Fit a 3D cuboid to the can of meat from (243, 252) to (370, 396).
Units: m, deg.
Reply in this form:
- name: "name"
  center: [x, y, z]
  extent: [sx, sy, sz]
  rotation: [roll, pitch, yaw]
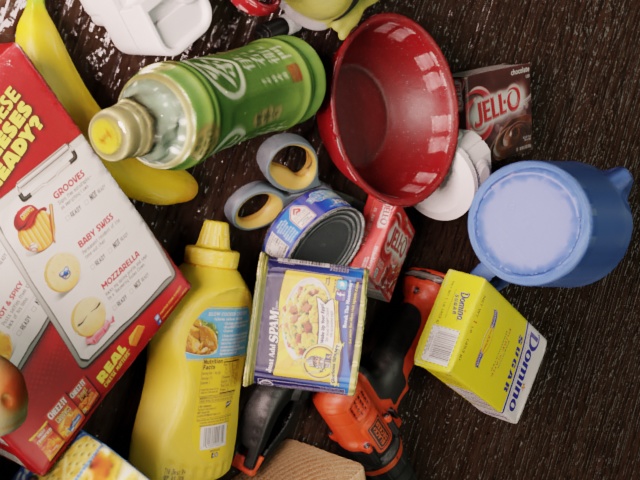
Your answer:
- name: "can of meat"
  center: [-0.009, 0.064, 0.804]
  extent: [0.057, 0.084, 0.102]
  rotation: [33, 64, -88]

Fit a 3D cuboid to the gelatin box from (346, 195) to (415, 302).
- name: "gelatin box"
  center: [0.054, 0.008, 0.942]
  extent: [0.089, 0.030, 0.073]
  rotation: [53, 56, -67]

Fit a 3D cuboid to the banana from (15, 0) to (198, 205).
- name: "banana"
  center: [-0.146, -0.079, 0.713]
  extent: [0.069, 0.037, 0.197]
  rotation: [-52, 132, -25]

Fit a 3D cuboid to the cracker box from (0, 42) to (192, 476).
- name: "cracker box"
  center: [-0.195, 0.013, 0.653]
  extent: [0.164, 0.072, 0.213]
  rotation: [-54, 132, -28]

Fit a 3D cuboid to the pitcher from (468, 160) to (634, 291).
- name: "pitcher"
  center: [0.211, -0.008, 1.016]
  extent: [0.242, 0.145, 0.149]
  rotation: [-2, 99, -68]

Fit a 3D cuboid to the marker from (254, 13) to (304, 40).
- name: "marker"
  center: [-0.009, -0.182, 0.860]
  extent: [0.120, 0.020, 0.020]
  rotation: [-34, 122, -39]

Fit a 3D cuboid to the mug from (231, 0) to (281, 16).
- name: "mug"
  center: [-0.054, -0.210, 0.742]
  extent: [0.081, 0.093, 0.117]
  rotation: [5, 64, -53]

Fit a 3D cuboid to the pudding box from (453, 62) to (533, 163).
- name: "pudding box"
  center: [0.165, -0.124, 1.053]
  extent: [0.113, 0.039, 0.090]
  rotation: [-21, 113, -45]

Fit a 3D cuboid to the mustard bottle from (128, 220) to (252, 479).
- name: "mustard bottle"
  center: [-0.090, 0.081, 0.793]
  extent: [0.096, 0.058, 0.191]
  rotation: [5, 95, -59]

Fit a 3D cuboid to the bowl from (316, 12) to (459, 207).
- name: "bowl"
  center: [0.048, -0.107, 0.902]
  extent: [0.161, 0.055, 0.162]
  rotation: [1, 89, -44]

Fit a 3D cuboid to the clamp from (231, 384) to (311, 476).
- name: "clamp"
  center: [-0.020, 0.114, 0.887]
  extent: [0.171, 0.039, 0.120]
  rotation: [-60, 154, -3]

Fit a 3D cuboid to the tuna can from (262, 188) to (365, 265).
- name: "tuna can"
  center: [-0.006, 0.001, 0.868]
  extent: [0.086, 0.034, 0.086]
  rotation: [-32, 145, -26]

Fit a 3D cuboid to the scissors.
- name: "scissors"
  center: [-0.015, -0.027, 0.882]
  extent: [0.096, 0.016, 0.201]
  rotation: [-43, 152, 1]

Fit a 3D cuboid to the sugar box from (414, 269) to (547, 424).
- name: "sugar box"
  center: [0.155, 0.104, 1.001]
  extent: [0.176, 0.048, 0.093]
  rotation: [37, 73, -50]

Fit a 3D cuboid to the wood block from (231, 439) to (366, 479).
- name: "wood block"
  center: [-0.008, 0.288, 0.908]
  extent: [0.090, 0.091, 0.206]
  rotation: [-30, 119, -41]

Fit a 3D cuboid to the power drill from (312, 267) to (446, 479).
- name: "power drill"
  center: [0.081, 0.134, 1.002]
  extent: [0.187, 0.057, 0.184]
  rotation: [-55, 137, -26]

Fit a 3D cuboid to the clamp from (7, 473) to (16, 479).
- name: "clamp"
  center: [-0.149, 0.248, 0.781]
  extent: [0.209, 0.036, 0.164]
  rotation: [11, 91, -45]
